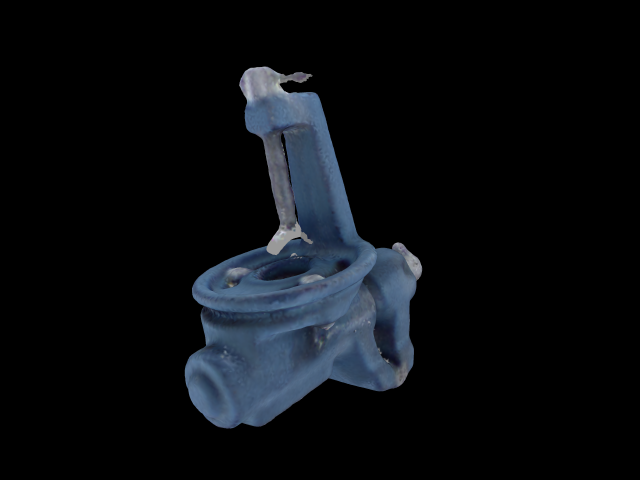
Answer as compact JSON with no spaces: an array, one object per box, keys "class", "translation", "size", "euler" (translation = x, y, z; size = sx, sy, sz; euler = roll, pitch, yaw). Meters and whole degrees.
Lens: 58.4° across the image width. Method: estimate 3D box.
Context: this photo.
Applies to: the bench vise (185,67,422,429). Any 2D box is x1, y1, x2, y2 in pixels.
[{"class":"bench vise","translation":[-0.007,0.001,0.405],"size":[0.121,0.220,0.208],"euler":[1,2,25]}]
